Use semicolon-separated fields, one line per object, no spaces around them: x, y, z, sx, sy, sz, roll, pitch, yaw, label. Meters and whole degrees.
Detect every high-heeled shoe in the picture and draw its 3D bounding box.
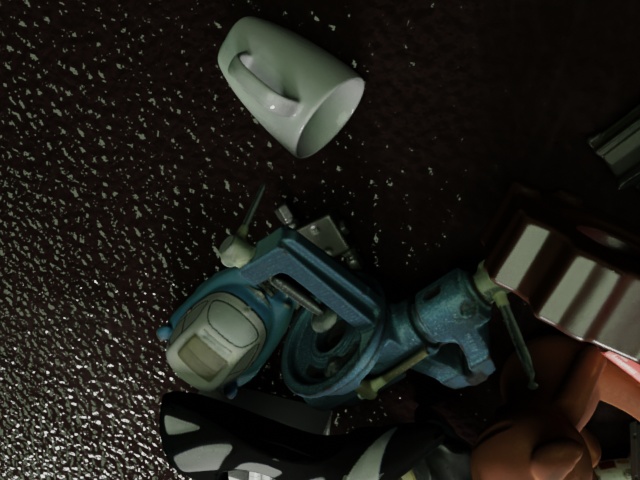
-0.028;0.162;0.475;0.249;0.086;0.145;-29;85;16;high-heeled shoe

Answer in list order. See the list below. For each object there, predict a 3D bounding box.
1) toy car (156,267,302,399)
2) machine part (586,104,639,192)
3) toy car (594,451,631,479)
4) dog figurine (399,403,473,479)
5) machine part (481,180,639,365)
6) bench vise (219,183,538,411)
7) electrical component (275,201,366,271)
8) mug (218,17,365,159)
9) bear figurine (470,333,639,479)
-0.096;0.097;0.533;0.109;0.103;0.161;43;119;-4;toy car
0.272;-0.046;0.397;0.084;0.039;0.139;-41;94;22;machine part
0.304;0.294;0.514;0.073;0.056;0.201;-22;105;18;toy car
0.153;0.257;0.495;0.219;0.108;0.191;37;165;39;dog figurine
0.200;0.021;0.374;0.179;0.179;0.056;25;114;7;machine part
0.031;0.058;0.443;0.240;0.129;0.224;38;132;-26;bench vise
-0.001;-0.002;0.506;0.063;0.021;0.094;-27;105;24;electrical component
-0.036;-0.126;0.427;0.107;0.109;0.080;43;122;13;mug
0.188;0.155;0.410;0.132;0.196;0.120;39;118;6;bear figurine
